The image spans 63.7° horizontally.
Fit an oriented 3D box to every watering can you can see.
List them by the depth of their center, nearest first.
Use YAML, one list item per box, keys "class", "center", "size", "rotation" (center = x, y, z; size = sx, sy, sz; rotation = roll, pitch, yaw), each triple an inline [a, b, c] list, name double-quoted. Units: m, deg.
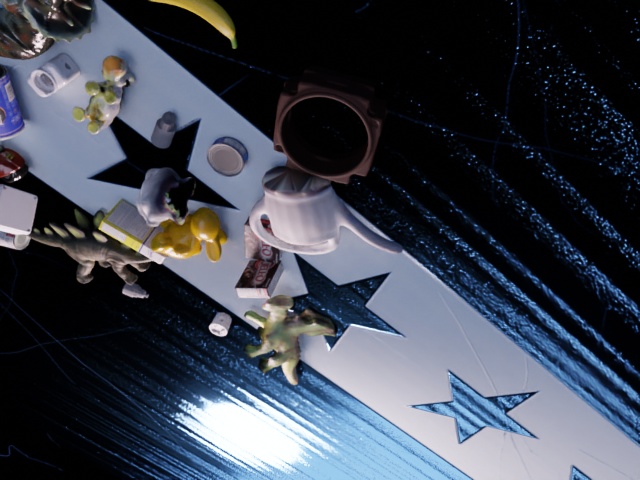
- class: "watering can"
  center: [0.003, -0.056, 1.121]
  size: [0.347, 0.106, 0.219]
  rotation: [3, 130, 15]

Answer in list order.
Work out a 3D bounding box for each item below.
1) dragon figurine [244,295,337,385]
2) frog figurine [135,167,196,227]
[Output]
- class: "dragon figurine"
  center: [-0.068, 0.282, 1.456]
  size: [0.241, 0.125, 0.402]
  rotation: [-17, 132, 20]
- class: "frog figurine"
  center: [-0.387, -0.101, 1.205]
  size: [0.159, 0.123, 0.137]
  rotation: [4, 96, 28]
